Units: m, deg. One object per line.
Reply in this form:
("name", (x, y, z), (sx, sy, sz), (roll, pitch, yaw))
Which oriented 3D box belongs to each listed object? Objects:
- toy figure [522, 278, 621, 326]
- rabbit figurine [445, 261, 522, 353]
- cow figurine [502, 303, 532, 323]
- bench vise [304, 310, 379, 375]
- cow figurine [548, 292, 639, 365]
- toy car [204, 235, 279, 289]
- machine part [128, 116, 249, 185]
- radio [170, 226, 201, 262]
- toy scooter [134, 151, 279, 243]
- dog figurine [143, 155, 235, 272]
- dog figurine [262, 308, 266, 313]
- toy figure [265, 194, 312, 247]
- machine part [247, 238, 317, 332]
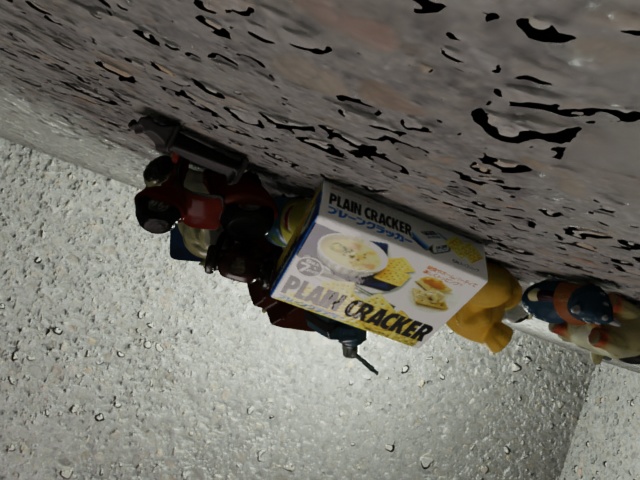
("toy figure", (0.303, 0.076, 0.658), (0.064, 0.057, 0.154), (-8, 176, -9))
("rabbit figurine", (0.234, 0.073, 0.807), (0.162, 0.122, 0.173), (29, 164, 14))
("cow figurine", (0.358, 0.130, 1.121), (0.098, 0.068, 0.167), (15, 179, -23))
("bench vise", (0.096, 0.072, 0.847), (0.240, 0.223, 0.129), (-10, -174, -32))
("cow figurine", (0.386, 0.121, 0.731), (0.127, 0.085, 0.195), (26, 175, -2))
("toy car", (-0.104, 0.022, 0.758), (0.089, 0.053, 0.202), (13, -173, -2))
("machine part", (-0.150, -0.105, 0.624), (0.139, 0.039, 0.084), (24, 170, -30))
("radio", (-0.225, -0.030, 1.054), (0.131, 0.073, 0.229), (7, 154, -13))
("toy scooter", (-0.149, -0.067, 0.713), (0.184, 0.135, 0.075), (3, 140, -18))
("dog figurine", (-0.220, -0.047, 0.885), (0.191, 0.172, 0.121), (10, 161, 26))
("dog figurine", (-0.045, 0.064, 1.134), (0.192, 0.219, 0.108), (18, 179, 39))
("toy figure", (-0.022, -0.025, 0.764), (0.089, 0.082, 0.180), (-12, -169, -41))
("machine part", (-0.039, 0.052, 0.948), (0.087, 0.201, 0.201), (-34, 148, 25))
